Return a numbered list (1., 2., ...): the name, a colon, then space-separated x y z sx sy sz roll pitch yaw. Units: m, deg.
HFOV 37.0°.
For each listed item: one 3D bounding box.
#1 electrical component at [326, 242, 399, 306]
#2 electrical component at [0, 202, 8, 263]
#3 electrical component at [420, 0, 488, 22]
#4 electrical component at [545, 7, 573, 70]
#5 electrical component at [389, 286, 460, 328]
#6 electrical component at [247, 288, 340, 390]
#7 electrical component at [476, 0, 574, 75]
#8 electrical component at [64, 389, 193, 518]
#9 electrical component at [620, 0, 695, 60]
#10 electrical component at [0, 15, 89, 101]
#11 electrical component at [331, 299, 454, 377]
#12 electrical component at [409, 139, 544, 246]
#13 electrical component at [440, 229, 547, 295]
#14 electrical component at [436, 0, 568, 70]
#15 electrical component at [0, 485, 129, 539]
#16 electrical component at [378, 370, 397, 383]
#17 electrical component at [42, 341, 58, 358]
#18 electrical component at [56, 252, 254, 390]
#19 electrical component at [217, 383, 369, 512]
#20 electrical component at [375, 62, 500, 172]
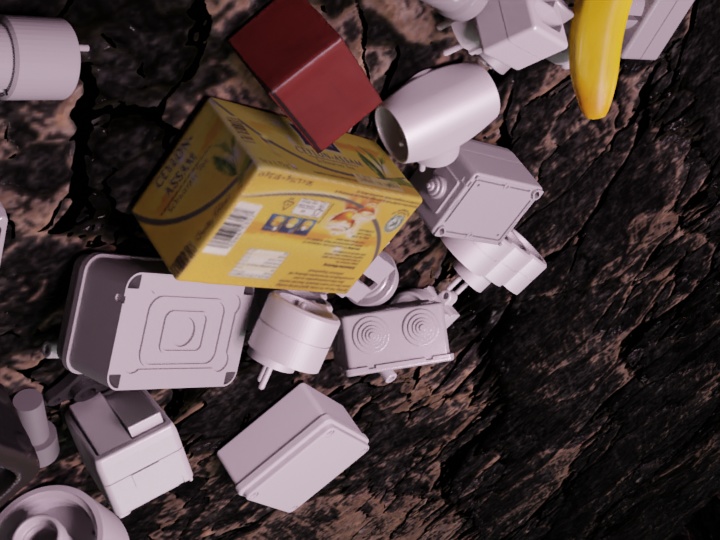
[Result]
1. electrical component: 0.000 0.000 0.846 0.066 0.048 0.055 -42 144 8
2. electrical component: -0.227 -0.005 0.563 0.062 0.061 0.096 -14 144 -37
3. electrical component: 0.051 -0.176 0.652 0.046 0.040 0.040 9 127 -46
4. electrical component: 0.146 -0.165 0.780 0.035 0.035 0.061 -39 155 2
5. electrical component: 0.053 0.042 0.968 0.066 0.048 0.055 -46 158 16
6. electrical component: -0.057 0.049 0.763 0.138 0.052 0.073 -127 -119 -77
7. electrical component: 0.106 -0.165 0.729 0.065 0.044 0.044 -43 152 20
8. electrical component: -0.175 0.123 0.793 0.062 0.096 0.061 -26 122 -21
9. electrical component: 0.193 -0.193 0.778 0.077 0.047 0.065 -5 139 -34
10. electrical component: -0.170 -0.100 0.509 0.078 0.040 0.040 -8 140 -42
11. electrical component: 0.022 0.053 0.885 0.100 0.048 0.100 -8 -179 -9
12. electrical component: 0.081 -0.065 0.832 0.096 0.061 0.061 7 129 -42
13. electrical component: 0.107 -0.005 0.951 0.074 0.052 0.138 -45 151 14
14. electrical component: 0.083 -0.162 0.689 0.077 0.065 0.047 -20 164 33
15. electrical component: -0.240 0.220 0.836 0.108 0.108 0.060 -32 145 -11
16. electrical component: 0.011 0.073 0.948 0.035 0.061 0.035 -28 150 -18
17. electrical component: -0.185 0.053 0.725 0.061 0.035 0.035 4 131 -49
18. electrical component: -0.133 0.033 0.702 0.113 0.057 0.078 5 100 -51
19. electrical component: -0.061 0.169 1.013 0.109 0.056 0.109 -40 152 4
20. electrical component: 0.053 -0.099 0.760 0.077 0.044 0.079 -28 151 -18
